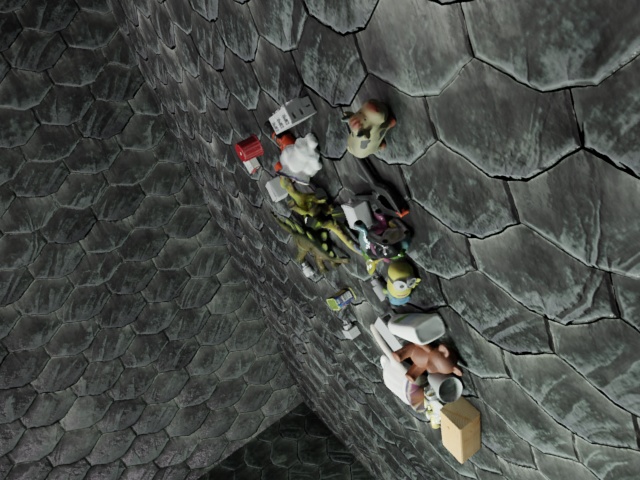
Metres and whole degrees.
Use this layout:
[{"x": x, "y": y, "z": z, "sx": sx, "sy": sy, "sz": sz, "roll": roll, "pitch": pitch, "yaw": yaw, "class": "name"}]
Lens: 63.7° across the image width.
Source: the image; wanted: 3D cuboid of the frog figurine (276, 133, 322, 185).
[{"x": -0.055, "y": -0.269, "z": 1.630, "sx": 0.138, "sy": 0.157, "sz": 0.123, "roll": 30, "pitch": 23, "yaw": 23, "class": "frog figurine"}]

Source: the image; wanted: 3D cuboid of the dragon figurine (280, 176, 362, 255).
[{"x": 0.005, "y": -0.088, "z": 1.747, "sx": 0.122, "sy": 0.409, "sz": 0.244, "roll": -45, "pitch": 6, "yaw": 1, "class": "dragon figurine"}]

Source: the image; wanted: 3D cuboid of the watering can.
[{"x": 0.281, "y": 0.462, "z": 1.810, "sx": 0.105, "sy": 0.342, "sz": 0.226, "roll": -31, "pitch": 26, "yaw": -20, "class": "watering can"}]
